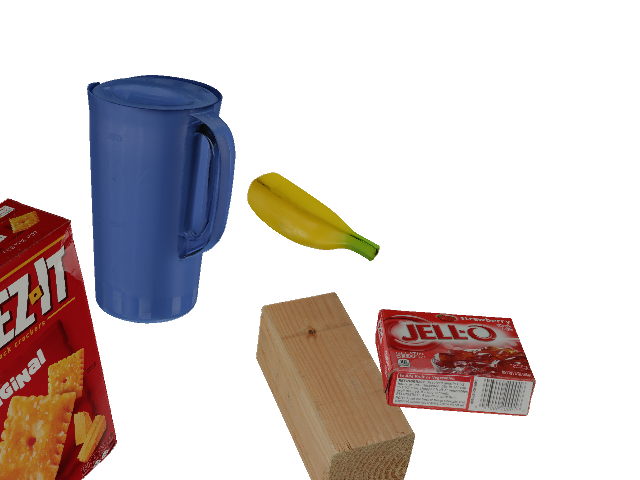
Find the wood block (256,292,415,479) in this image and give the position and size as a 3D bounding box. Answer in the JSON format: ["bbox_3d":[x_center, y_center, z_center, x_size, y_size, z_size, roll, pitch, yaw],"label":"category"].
[{"bbox_3d":[0.011,0.161,1.118,0.090,0.090,0.206,-10,44,-20],"label":"wood block"}]

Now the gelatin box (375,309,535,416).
[{"bbox_3d":[0.081,0.074,0.662,0.089,0.030,0.073,5,25,-4],"label":"gelatin box"}]

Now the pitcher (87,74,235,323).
[{"bbox_3d":[-0.166,-0.039,1.091,0.145,0.243,0.149,2,22,-8],"label":"pitcher"}]

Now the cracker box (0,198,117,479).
[{"bbox_3d":[-0.229,0.105,0.742,0.072,0.214,0.164,16,37,27],"label":"cracker box"}]

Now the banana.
[{"bbox_3d":[-0.023,-0.022,0.811,0.069,0.037,0.198,38,0,-25],"label":"banana"}]
